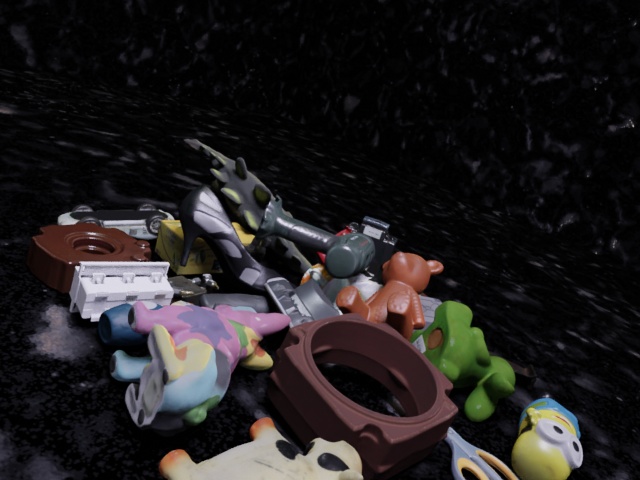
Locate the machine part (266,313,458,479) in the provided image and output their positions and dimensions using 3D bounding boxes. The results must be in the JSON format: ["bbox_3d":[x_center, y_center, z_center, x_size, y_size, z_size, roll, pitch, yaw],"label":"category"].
[{"bbox_3d":[0.054,0.185,0.674,0.201,0.087,0.201,-5,37,-43],"label":"machine part"}]

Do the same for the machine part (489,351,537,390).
[{"bbox_3d":[0.311,0.218,0.950,0.139,0.039,0.084,21,13,12],"label":"machine part"}]

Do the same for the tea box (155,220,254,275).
[{"bbox_3d":[-0.206,0.013,1.001,0.169,0.068,0.098,1,24,-45],"label":"tea box"}]

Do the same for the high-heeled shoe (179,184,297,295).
[{"bbox_3d":[-0.127,0.008,0.921,0.248,0.145,0.086,21,-13,-20],"label":"high-heeled shoe"}]

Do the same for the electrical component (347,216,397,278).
[{"bbox_3d":[0.103,0.020,1.175,0.115,0.134,0.058,22,17,7],"label":"electrical component"}]

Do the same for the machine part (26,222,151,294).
[{"bbox_3d":[-0.355,0.026,0.836,0.179,0.056,0.179,15,18,-5],"label":"machine part"}]

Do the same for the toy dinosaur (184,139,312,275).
[{"bbox_3d":[-0.122,-0.051,1.104,0.471,0.105,0.198,45,-4,6],"label":"toy dinosaur"}]

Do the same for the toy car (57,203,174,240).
[{"bbox_3d":[-0.364,-0.029,0.972,0.202,0.056,0.074,-4,26,-35],"label":"toy car"}]

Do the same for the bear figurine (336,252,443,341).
[{"bbox_3d":[0.121,0.074,0.854,0.120,0.131,0.196,6,48,29],"label":"bear figurine"}]

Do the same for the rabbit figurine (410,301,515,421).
[{"bbox_3d":[0.245,0.195,0.837,0.170,0.121,0.159,29,18,-17],"label":"rabbit figurine"}]

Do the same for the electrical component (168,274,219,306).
[{"bbox_3d":[-0.210,0.077,0.843,0.078,0.045,0.102,33,23,34],"label":"electrical component"}]

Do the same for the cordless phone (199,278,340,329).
[{"bbox_3d":[-0.078,0.114,0.796,0.184,0.088,0.147,6,24,-28],"label":"cordless phone"}]

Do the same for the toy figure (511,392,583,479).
[{"bbox_3d":[0.307,0.270,0.726,0.082,0.089,0.180,20,9,19],"label":"toy figure"}]

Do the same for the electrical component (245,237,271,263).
[{"bbox_3d":[-0.128,0.034,0.984,0.021,0.094,0.063,36,9,21],"label":"electrical component"}]

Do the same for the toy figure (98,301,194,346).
[{"bbox_3d":[-0.214,0.110,0.722,0.154,0.057,0.064,0,31,-46],"label":"toy figure"}]

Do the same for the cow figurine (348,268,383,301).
[{"bbox_3d":[0.090,0.092,0.974,0.098,0.068,0.167,-18,42,-18],"label":"cow figurine"}]

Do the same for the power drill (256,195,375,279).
[{"bbox_3d":[-0.002,-0.003,0.945,0.207,0.086,0.232,29,13,0],"label":"power drill"}]

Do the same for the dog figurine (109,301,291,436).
[{"bbox_3d":[-0.122,0.140,0.650,0.219,0.108,0.192,6,21,-41],"label":"dog figurine"}]

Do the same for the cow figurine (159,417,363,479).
[{"bbox_3d":[-0.036,0.231,0.493,0.195,0.085,0.127,-3,29,-42],"label":"cow figurine"}]

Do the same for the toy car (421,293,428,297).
[{"bbox_3d":[0.146,0.110,1.088,0.202,0.053,0.089,12,15,-15],"label":"toy car"}]
